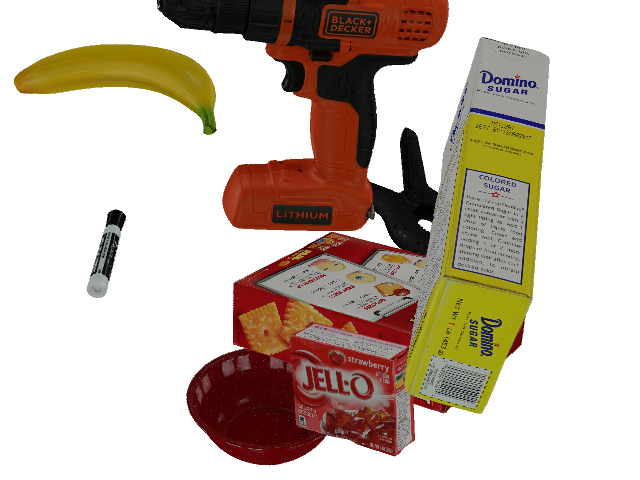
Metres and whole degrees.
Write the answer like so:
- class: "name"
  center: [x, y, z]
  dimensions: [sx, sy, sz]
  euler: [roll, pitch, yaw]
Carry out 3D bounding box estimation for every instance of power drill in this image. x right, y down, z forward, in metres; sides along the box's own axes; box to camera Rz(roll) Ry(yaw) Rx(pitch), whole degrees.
- class: "power drill"
  center: [-0.020, -0.094, 0.707]
  dimensions: [0.184, 0.188, 0.057]
  euler: [2, 39, -11]

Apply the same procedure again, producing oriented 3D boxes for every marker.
- class: "marker"
  center: [-0.211, 0.010, 1.059]
  dimensions: [0.020, 0.020, 0.121]
  euler: [0, 39, 1]

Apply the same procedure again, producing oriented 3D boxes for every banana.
- class: "banana"
  center: [-0.168, -0.141, 0.920]
  dimensions: [0.198, 0.069, 0.037]
  euler: [13, -41, 19]

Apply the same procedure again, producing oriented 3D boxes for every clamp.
- class: "clamp"
  center: [0.086, -0.038, 1.159]
  dimensions: [0.164, 0.210, 0.036]
  euler: [-15, -37, -29]

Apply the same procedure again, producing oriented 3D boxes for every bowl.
- class: "bowl"
  center: [-0.053, 0.176, 1.081]
  dimensions: [0.162, 0.055, 0.162]
  euler: [1, 31, -1]

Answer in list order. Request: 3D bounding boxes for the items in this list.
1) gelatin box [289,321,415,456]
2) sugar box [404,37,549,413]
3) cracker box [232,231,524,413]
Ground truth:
- class: "gelatin box"
  center: [0.021, 0.103, 0.746]
  dimensions: [0.089, 0.073, 0.030]
  euler: [11, 23, 35]
- class: "sugar box"
  center: [0.081, -0.012, 0.537]
  dimensions: [0.048, 0.176, 0.093]
  euler: [15, -42, 3]
- class: "cracker box"
  center: [0.054, 0.066, 0.949]
  dimensions: [0.214, 0.072, 0.163]
  euler: [15, 24, 30]
